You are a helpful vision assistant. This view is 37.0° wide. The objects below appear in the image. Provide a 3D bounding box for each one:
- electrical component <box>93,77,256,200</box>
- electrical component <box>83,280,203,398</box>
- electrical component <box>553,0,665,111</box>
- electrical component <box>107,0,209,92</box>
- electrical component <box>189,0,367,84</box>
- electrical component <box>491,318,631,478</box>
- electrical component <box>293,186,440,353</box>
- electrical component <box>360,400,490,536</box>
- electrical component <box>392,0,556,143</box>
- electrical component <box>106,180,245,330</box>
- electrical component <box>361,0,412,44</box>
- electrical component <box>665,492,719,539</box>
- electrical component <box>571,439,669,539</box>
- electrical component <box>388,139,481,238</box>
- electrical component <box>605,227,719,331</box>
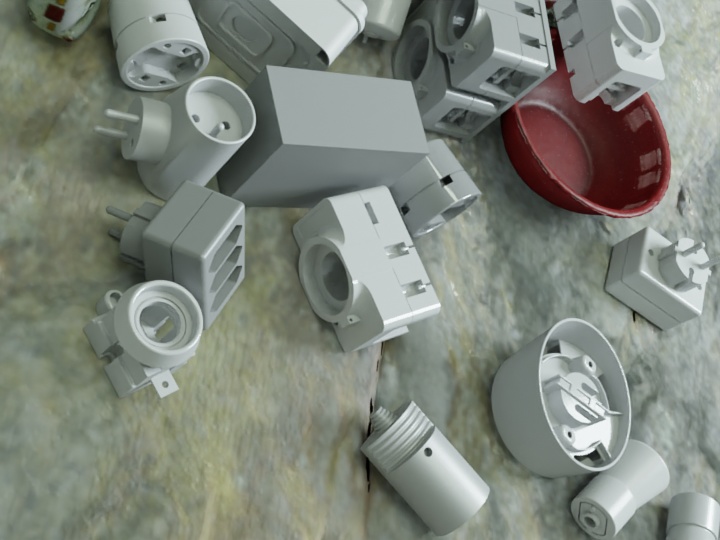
[{"bbox_3d":[-0.112,-0.078,0.621,0.079,0.077,0.044,10,63,-29],"label":"electrical component"},{"bbox_3d":[-0.114,0.035,0.578,0.048,0.055,0.066,-25,83,-39],"label":"electrical component"},{"bbox_3d":[0.190,-0.175,0.810,0.050,0.056,0.089,7,64,-31],"label":"electrical component"},{"bbox_3d":[-0.125,-0.145,0.661,0.055,0.055,0.047,-5,67,-35],"label":"electrical component"},{"bbox_3d":[-0.061,-0.172,0.701,0.113,0.078,0.057,41,55,-10],"label":"electrical component"},{"bbox_3d":[0.138,0.087,0.715,0.099,0.064,0.099,15,60,-27],"label":"electrical component"},{"bbox_3d":[0.000,0.000,0.675,0.056,0.050,0.089,-16,77,-38],"label":"electrical component"},{"bbox_3d":[0.035,0.115,0.647,0.081,0.043,0.043,49,51,-4],"label":"electrical component"},{"bbox_3d":[0.073,-0.204,0.788,0.060,0.105,0.186,10,63,-30],"label":"electrical component"},{"bbox_3d":[-0.109,-0.015,0.606,0.077,0.065,0.047,22,52,12],"label":"electrical component"},{"bbox_3d":[0.019,-0.202,0.777,0.040,0.040,0.078,18,88,-26],"label":"electrical component"},{"bbox_3d":[0.229,0.187,0.742,0.044,0.044,0.065,36,48,-14],"label":"electrical component"},{"bbox_3d":[0.172,0.150,0.723,0.065,0.044,0.044,-35,89,-35],"label":"electrical component"},{"bbox_3d":[0.047,-0.056,0.732,0.055,0.055,0.047,-24,79,-39],"label":"electrical component"},{"bbox_3d":[0.239,0.000,0.816,0.066,0.077,0.047,33,54,-17],"label":"electrical component"}]
